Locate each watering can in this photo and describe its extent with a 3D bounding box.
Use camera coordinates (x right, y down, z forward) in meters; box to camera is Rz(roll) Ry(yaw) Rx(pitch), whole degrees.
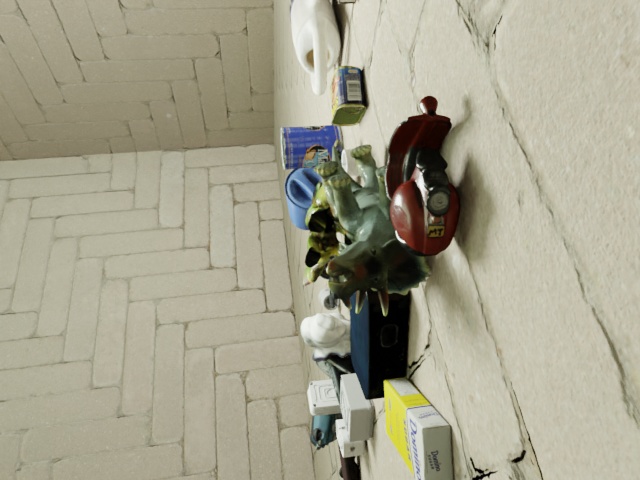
[{"bbox_3d":[-0.010,-0.485,1.121,0.339,0.104,0.229,88,174,-55],"label":"watering can"}]

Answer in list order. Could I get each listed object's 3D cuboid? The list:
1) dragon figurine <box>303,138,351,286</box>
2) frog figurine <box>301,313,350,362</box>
[{"bbox_3d":[0.004,-0.061,1.203,0.122,0.247,0.403,1,-67,-15],"label":"dragon figurine"},{"bbox_3d":[0.014,0.213,1.253,0.156,0.137,0.125,67,-145,-41],"label":"frog figurine"}]
